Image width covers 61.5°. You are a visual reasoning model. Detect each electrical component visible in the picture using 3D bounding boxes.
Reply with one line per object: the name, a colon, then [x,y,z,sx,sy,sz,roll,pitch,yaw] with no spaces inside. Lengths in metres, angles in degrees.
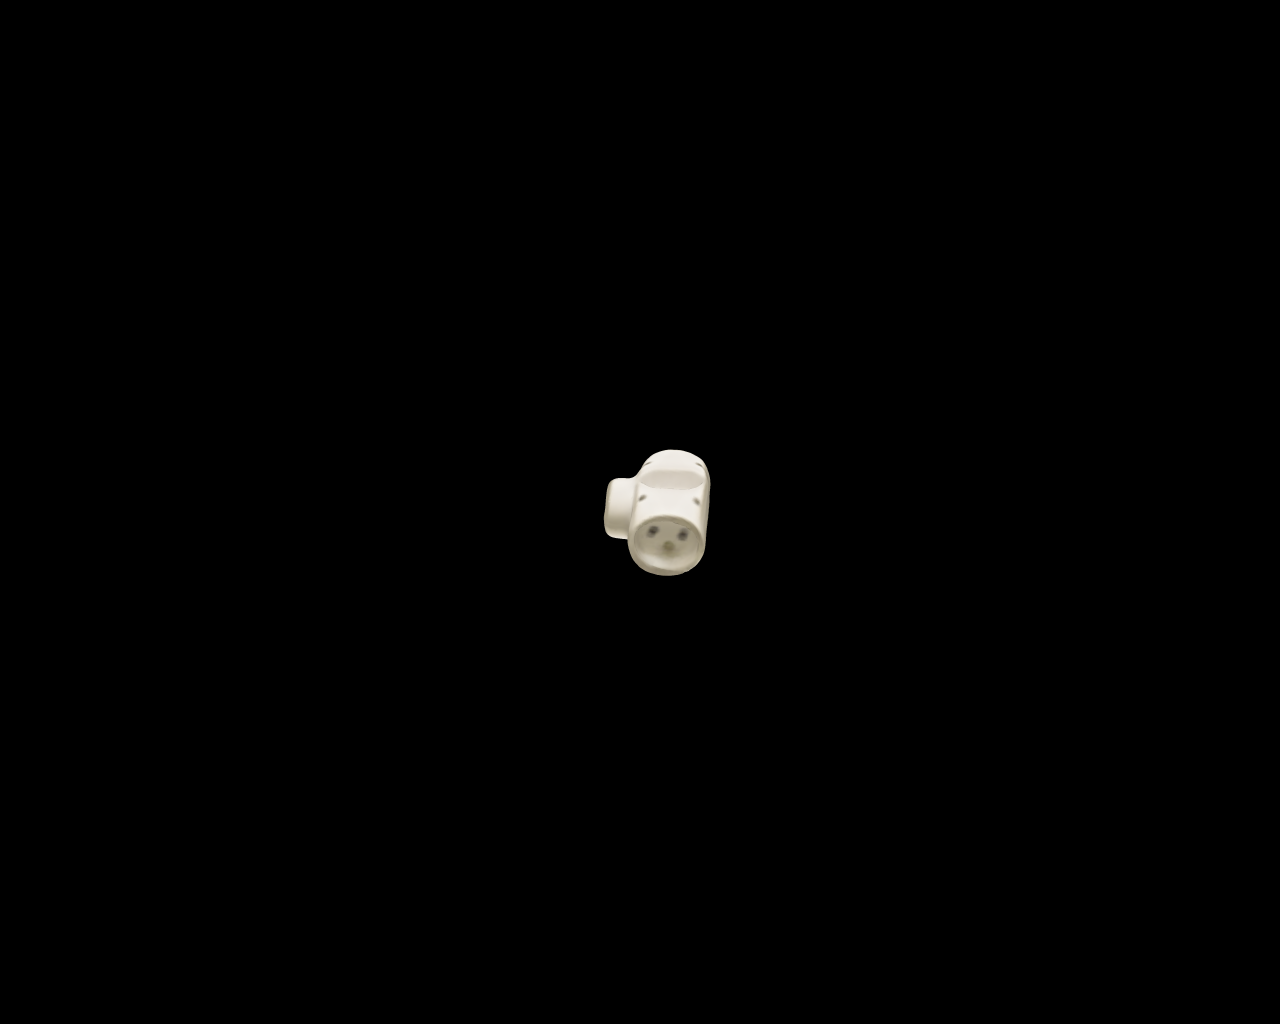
electrical component: [0.001,-0.003,0.650,0.079,0.043,0.077,3,34,5]
